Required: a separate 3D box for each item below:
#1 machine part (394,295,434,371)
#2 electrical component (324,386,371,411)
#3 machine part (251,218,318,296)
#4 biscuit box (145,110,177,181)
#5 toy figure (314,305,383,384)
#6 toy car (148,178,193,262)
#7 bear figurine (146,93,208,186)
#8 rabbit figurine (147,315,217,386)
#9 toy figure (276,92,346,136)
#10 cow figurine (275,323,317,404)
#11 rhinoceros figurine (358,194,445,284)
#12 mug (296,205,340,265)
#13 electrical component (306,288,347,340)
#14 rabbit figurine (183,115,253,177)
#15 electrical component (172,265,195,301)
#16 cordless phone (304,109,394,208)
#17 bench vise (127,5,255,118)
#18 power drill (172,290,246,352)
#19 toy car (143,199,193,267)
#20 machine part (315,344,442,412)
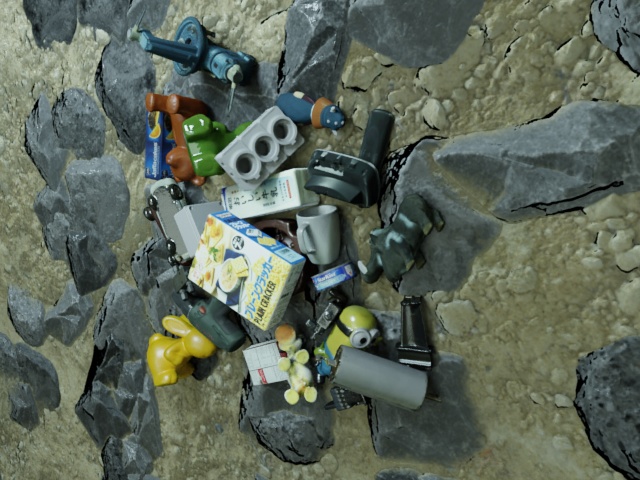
[{"bbox_3d":[0.173,0.171,0.996,0.084,0.039,0.138,5,102,39],"label":"machine part"},{"bbox_3d":[0.057,0.305,1.077,0.119,0.075,0.047,-22,87,38],"label":"electrical component"},{"bbox_3d":[-0.085,0.035,1.138,0.180,0.056,0.179,6,100,34],"label":"machine part"},{"bbox_3d":[-0.376,-0.243,1.284,0.063,0.059,0.202,15,106,32],"label":"biscuit box"},{"bbox_3d":[0.045,0.208,1.063,0.089,0.082,0.180,47,123,19],"label":"toy figure"},{"bbox_3d":[-0.336,-0.047,1.252,0.073,0.056,0.201,-26,82,11],"label":"toy car"},{"bbox_3d":[-0.318,-0.222,1.211,0.120,0.132,0.195,18,102,36],"label":"bear figurine"},{"bbox_3d":[-0.331,0.262,1.327,0.173,0.122,0.162,-22,76,21],"label":"rabbit figurine"},{"bbox_3d":[-0.013,-0.248,1.038,0.155,0.064,0.058,20,71,26],"label":"toy figure"},{"bbox_3d":[-0.048,0.256,1.137,0.068,0.098,0.167,-14,82,5],"label":"cow figurine"},{"bbox_3d":[0.139,0.007,0.969,0.112,0.073,0.190,41,118,20],"label":"rhinoceros figurine"},{"bbox_3d":[-0.002,-0.003,1.049,0.081,0.109,0.107,-2,111,29],"label":"mug"},{"bbox_3d":[0.012,0.147,1.075,0.045,0.078,0.102,35,97,11],"label":"electrical component"},{"bbox_3d":[-0.187,-0.191,1.122,0.159,0.170,0.121,139,114,-77],"label":"rabbit figurine"},{"bbox_3d":[-0.319,0.092,1.255,0.063,0.021,0.094,-46,56,34],"label":"electrical component"},{"bbox_3d":[0.056,-0.162,1.006,0.147,0.088,0.184,20,98,31],"label":"cordless phone"},{"bbox_3d":[-0.263,-0.377,1.089,0.128,0.240,0.224,-55,52,32],"label":"bench vise"},{"bbox_3d":[-0.246,0.133,1.249,0.232,0.086,0.207,43,114,21],"label":"power drill"},{"bbox_3d":[-0.358,-0.028,1.313,0.089,0.053,0.202,-35,77,18],"label":"toy car"},{"bbox_3d":[0.106,0.253,0.986,0.243,0.079,0.079,18,111,-2],"label":"machine part"}]
